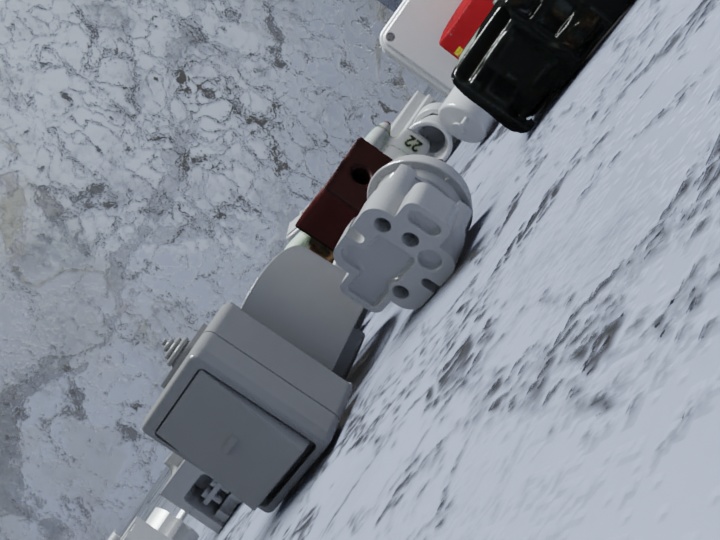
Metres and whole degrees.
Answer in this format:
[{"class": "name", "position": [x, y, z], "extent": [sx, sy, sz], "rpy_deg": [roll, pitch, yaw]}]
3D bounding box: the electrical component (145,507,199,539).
[{"class": "electrical component", "position": [-0.138, 0.191, 0.748], "extent": [0.075, 0.047, 0.083], "rpy_deg": [-56, 4, -25]}]

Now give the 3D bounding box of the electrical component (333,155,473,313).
[{"class": "electrical component", "position": [0.025, -0.022, 0.551], "extent": [0.078, 0.058, 0.057], "rpy_deg": [-51, 8, 44]}]

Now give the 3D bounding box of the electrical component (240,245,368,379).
[{"class": "electrical component", "position": [-0.034, 0.040, 0.614], "extent": [0.099, 0.064, 0.099], "rpy_deg": [26, -90, -86]}]

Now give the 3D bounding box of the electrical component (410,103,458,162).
[{"class": "electrical component", "position": [0.068, -0.126, 0.992], "extent": [0.045, 0.045, 0.055], "rpy_deg": [-52, 4, 32]}]

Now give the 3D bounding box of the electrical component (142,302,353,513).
[{"class": "electrical component", "position": [-0.063, 0.068, 0.542], "extent": [0.061, 0.096, 0.061], "rpy_deg": [-53, 6, 31]}]

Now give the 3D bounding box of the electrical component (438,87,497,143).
[{"class": "electrical component", "position": [0.090, -0.130, 0.799], "extent": [0.078, 0.040, 0.040], "rpy_deg": [-56, 4, -22]}]

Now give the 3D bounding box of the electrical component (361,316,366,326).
[{"class": "electrical component", "position": [-0.023, 0.041, 0.723], "extent": [0.046, 0.040, 0.040], "rpy_deg": [-50, 2, -24]}]

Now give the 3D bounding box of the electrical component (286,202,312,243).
[{"class": "electrical component", "position": [-0.009, -0.050, 0.976], "extent": [0.109, 0.056, 0.108], "rpy_deg": [-39, 9, 5]}]

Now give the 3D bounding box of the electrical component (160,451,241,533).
[{"class": "electrical component", "position": [-0.097, 0.127, 0.746], "extent": [0.050, 0.056, 0.089], "rpy_deg": [-53, 4, 25]}]

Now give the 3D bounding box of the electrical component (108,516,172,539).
[{"class": "electrical component", "position": [-0.108, 0.171, 0.453], "extent": [0.121, 0.063, 0.079], "rpy_deg": [-55, 4, -2]}]

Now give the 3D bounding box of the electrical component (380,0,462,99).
[{"class": "electrical component", "position": [0.081, -0.197, 0.943], "extent": [0.078, 0.113, 0.057], "rpy_deg": [-54, 1, 3]}]

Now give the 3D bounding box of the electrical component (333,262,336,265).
[{"class": "electrical component", "position": [0.000, 0.000, 0.776], "extent": [0.040, 0.040, 0.078], "rpy_deg": [-54, 4, 8]}]

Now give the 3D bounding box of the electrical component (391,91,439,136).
[{"class": "electrical component", "position": [0.049, -0.120, 1.082], "extent": [0.078, 0.057, 0.113], "rpy_deg": [-56, 4, -20]}]
